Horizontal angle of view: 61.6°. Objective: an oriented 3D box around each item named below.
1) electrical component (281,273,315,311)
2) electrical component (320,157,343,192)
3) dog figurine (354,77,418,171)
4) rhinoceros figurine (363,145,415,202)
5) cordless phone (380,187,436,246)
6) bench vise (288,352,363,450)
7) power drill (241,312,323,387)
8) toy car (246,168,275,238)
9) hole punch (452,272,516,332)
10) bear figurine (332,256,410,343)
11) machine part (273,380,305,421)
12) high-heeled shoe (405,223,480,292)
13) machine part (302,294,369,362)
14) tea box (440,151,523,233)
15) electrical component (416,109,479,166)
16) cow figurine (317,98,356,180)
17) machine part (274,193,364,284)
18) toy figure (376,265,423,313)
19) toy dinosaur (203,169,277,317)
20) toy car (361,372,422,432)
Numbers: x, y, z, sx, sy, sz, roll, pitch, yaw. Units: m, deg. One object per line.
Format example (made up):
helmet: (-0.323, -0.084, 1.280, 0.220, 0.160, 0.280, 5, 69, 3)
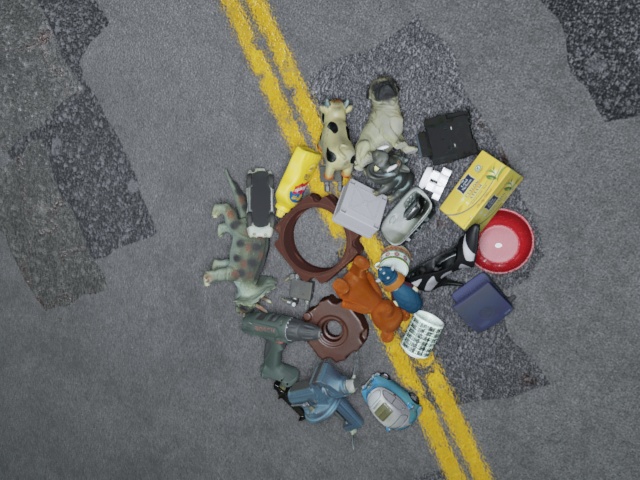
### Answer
electrical component: (-0.057, 0.135, 1.444, 0.078, 0.045, 0.102, 17, 103, 16)
electrical component: (0.032, -0.171, 1.385, 0.063, 0.021, 0.094, -2, 96, 18)
dog figurine: (0.133, -0.281, 1.309, 0.172, 0.121, 0.190, -22, 76, 16)
rhinoceros figurine: (0.166, -0.154, 1.257, 0.112, 0.190, 0.073, -26, 66, 22)
cordless phone: (0.202, -0.045, 1.263, 0.089, 0.184, 0.146, 42, 107, 4)
bench vise: (0.041, 0.422, 1.402, 0.224, 0.129, 0.240, -29, 113, 26)
power drill: (-0.097, 0.287, 1.420, 0.232, 0.086, 0.207, 12, 128, 22)
toy car: (-0.156, -0.098, 1.401, 0.073, 0.056, 0.202, 0, 65, -8)
hole punch: (0.388, 0.155, 1.283, 0.142, 0.092, 0.116, -41, 88, 15)
bear figurine: (0.132, 0.153, 1.343, 0.196, 0.131, 0.120, 41, 73, 16)
machine part: (-0.080, 0.439, 1.482, 0.039, 0.084, 0.139, -39, 96, 1)
high-heeled shoe: (0.284, 0.037, 1.256, 0.145, 0.086, 0.248, 11, 137, 9)
machine part: (0.038, 0.234, 1.422, 0.180, 0.056, 0.179, 2, 99, 16)
tea box: (0.370, -0.107, 1.240, 0.169, 0.068, 0.098, -58, 44, 16)
electrical component: (0.299, -0.238, 1.272, 0.134, 0.058, 0.114, -14, 91, 18)
cow figurine: (0.038, -0.258, 1.312, 0.085, 0.127, 0.195, -1, 59, -16)
machine part: (-0.003, -0.004, 1.387, 0.201, 0.087, 0.201, -42, 84, 17)
toy figure: (0.189, 0.116, 1.309, 0.064, 0.058, 0.154, -48, 110, -16)
toy dinosaur: (-0.198, 0.019, 1.442, 0.192, 0.131, 0.404, 7, 93, 2)
toy car: (0.178, 0.423, 1.379, 0.162, 0.103, 0.109, 42, 107, 6)
